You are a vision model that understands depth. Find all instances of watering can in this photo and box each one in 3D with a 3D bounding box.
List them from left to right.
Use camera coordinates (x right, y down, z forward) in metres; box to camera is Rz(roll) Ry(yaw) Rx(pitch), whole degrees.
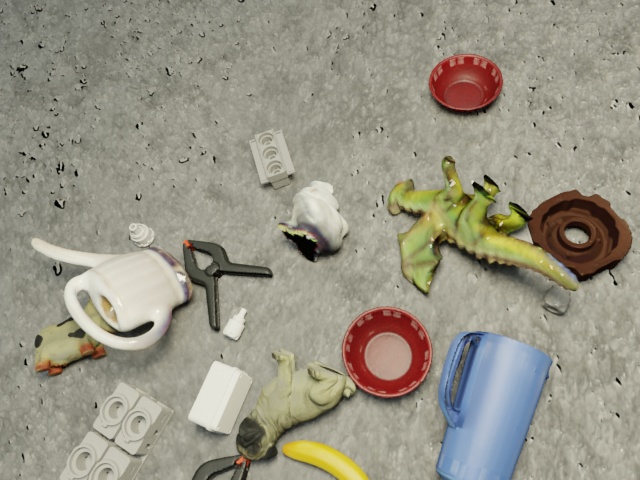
[{"bbox_3d":[-0.403,0.074,1.026,0.352,0.101,0.227,41,42,24],"label":"watering can"}]

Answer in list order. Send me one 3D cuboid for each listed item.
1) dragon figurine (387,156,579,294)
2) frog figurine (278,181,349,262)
[{"bbox_3d":[0.257,0.002,0.973,0.239,0.121,0.419,-50,48,26],"label":"dragon figurine"},{"bbox_3d":[0.003,-0.053,1.062,0.137,0.121,0.162,36,62,-10],"label":"frog figurine"}]
